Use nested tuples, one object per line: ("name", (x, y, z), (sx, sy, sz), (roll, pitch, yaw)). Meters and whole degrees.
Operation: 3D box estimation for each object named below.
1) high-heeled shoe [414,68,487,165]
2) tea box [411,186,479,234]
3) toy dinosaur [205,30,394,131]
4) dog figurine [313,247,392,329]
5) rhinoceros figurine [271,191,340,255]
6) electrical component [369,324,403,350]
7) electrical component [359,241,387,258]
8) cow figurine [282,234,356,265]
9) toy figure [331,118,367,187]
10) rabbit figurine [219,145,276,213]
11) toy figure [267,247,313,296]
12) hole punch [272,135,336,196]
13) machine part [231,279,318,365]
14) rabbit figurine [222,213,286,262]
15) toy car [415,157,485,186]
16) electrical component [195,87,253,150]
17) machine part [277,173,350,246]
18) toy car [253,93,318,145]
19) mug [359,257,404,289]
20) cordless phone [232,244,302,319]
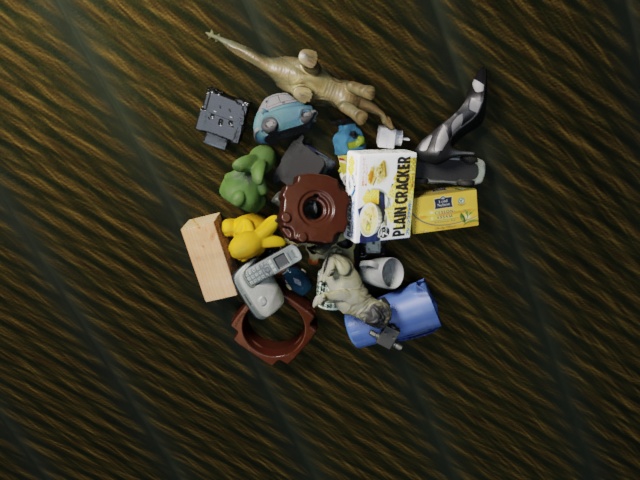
("high-heeled shoe", (0.316, -0.297, 1.286), (0.145, 0.086, 0.248), (9, 80, 20))
("tea box", (0.310, -0.079, 1.366), (0.170, 0.068, 0.098), (-9, 109, 6))
("toy dinosaur", (-0.034, -0.358, 1.206), (0.471, 0.199, 0.105), (25, 99, -17))
("dog figurine", (0.095, 0.120, 1.340), (0.191, 0.121, 0.172), (15, 87, -9))
("rhinoceros figurine", (-0.039, -0.043, 1.301), (0.190, 0.073, 0.112), (35, 88, -8))
("electrical component", (0.176, 0.243, 1.375), (0.094, 0.021, 0.063), (29, 111, 1))
("electrical component", (0.138, -0.013, 1.402), (0.075, 0.048, 0.119), (-3, 108, 2))
("cow figurine", (-0.003, -0.004, 1.392), (0.195, 0.085, 0.127), (4, 115, 3))
("toy figure", (0.083, -0.211, 1.321), (0.089, 0.082, 0.180), (-11, 105, 3))
("rabbit figurine", (-0.173, -0.164, 1.321), (0.121, 0.159, 0.170), (30, 92, 2))
("toy figure", (-0.086, 0.084, 1.436), (0.154, 0.064, 0.058), (46, 134, -10))
("hole punch", (-0.035, -0.178, 1.342), (0.116, 0.092, 0.142), (39, 111, 18))
("machine part", (-0.122, 0.224, 1.471), (0.201, 0.087, 0.201), (36, 107, -10))
("rabbit figurine", (-0.169, 0.003, 1.352), (0.162, 0.173, 0.121), (-11, 104, 9))
("toy car", (0.309, -0.175, 1.339), (0.202, 0.056, 0.073), (4, 102, 4))
("electrical component", (-0.237, -0.292, 1.314), (0.115, 0.058, 0.134), (18, 108, -3))
("machine part", (-0.014, -0.071, 1.248), (0.179, 0.056, 0.179), (1, 85, -15))
("toy car", (-0.092, -0.299, 1.287), (0.162, 0.109, 0.103), (-20, 84, -2))
("mug", (0.144, 0.083, 1.397), (0.109, 0.107, 0.081), (23, 73, -33))
("cordless phone", (-0.112, 0.098, 1.344), (0.184, 0.089, 0.146), (-28, 104, 6))
